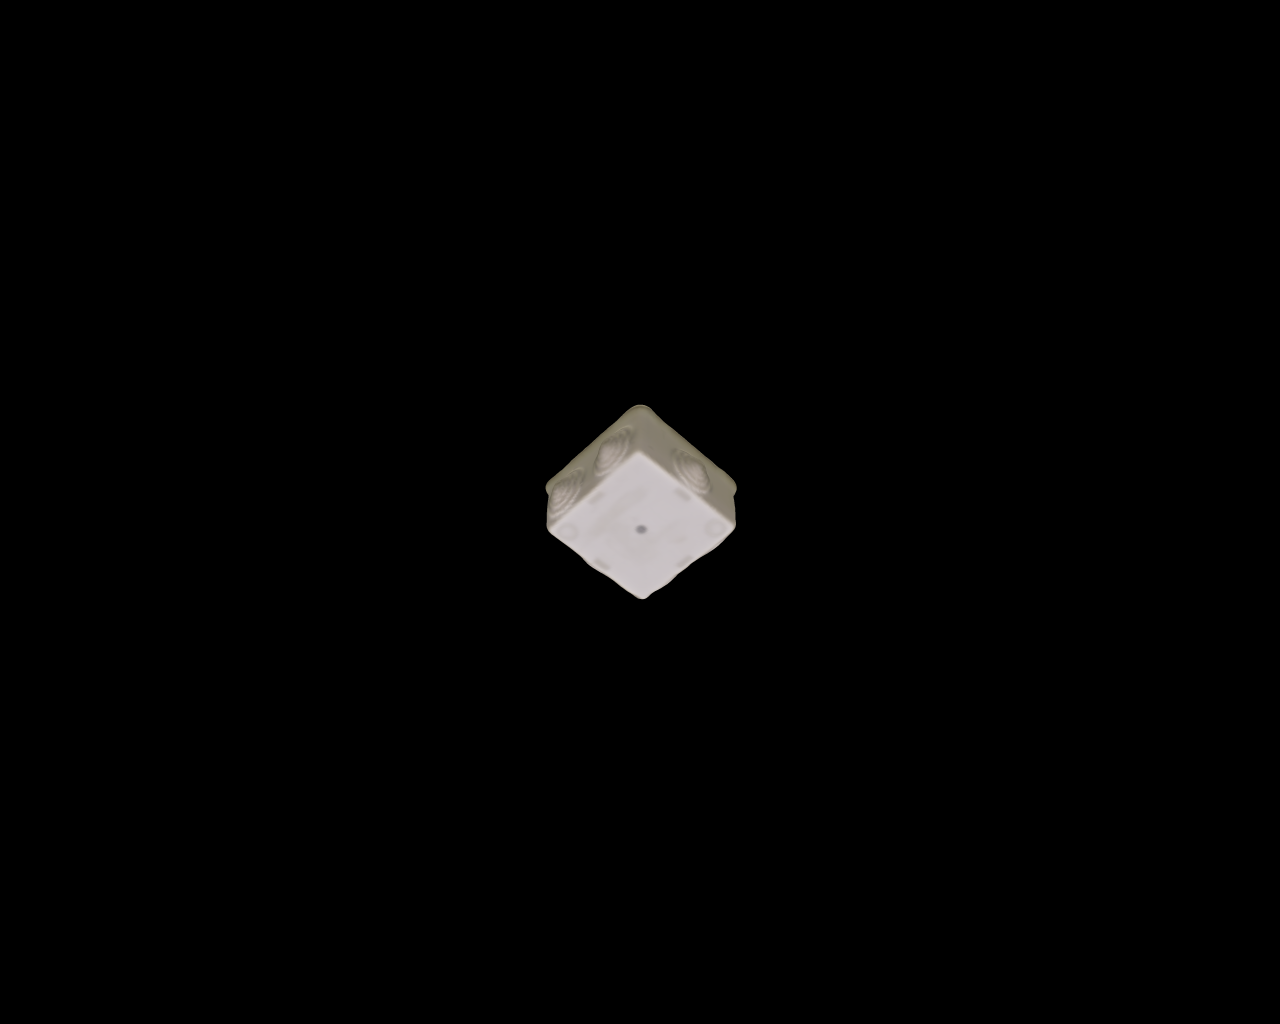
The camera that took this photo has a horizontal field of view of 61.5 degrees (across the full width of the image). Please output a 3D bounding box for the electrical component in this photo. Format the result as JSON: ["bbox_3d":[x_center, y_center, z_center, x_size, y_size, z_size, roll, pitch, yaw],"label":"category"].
[{"bbox_3d":[0.001,-0.003,0.650,0.099,0.048,0.099,39,-62,-25],"label":"electrical component"}]
